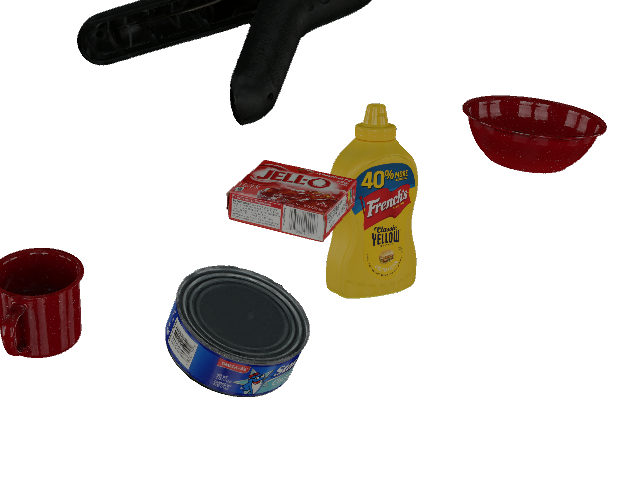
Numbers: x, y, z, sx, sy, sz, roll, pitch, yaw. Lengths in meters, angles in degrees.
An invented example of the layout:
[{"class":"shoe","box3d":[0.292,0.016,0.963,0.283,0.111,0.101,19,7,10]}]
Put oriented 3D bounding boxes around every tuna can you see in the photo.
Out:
[{"class":"tuna can","box3d":[-0.052,0.056,0.663,0.086,0.034,0.086,16,34,-12]}]

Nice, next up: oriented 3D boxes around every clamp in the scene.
[{"class":"clamp","box3d":[-0.020,-0.114,0.520,0.171,0.039,0.120,-36,53,-23]}]

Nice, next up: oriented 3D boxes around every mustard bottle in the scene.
[{"class":"mustard bottle","box3d":[0.054,-0.042,1.075,0.096,0.192,0.058,-8,18,-29]}]

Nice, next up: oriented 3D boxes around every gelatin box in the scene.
[{"class":"gelatin box","box3d":[-0.024,-0.035,0.895,0.089,0.030,0.073,14,30,18]}]

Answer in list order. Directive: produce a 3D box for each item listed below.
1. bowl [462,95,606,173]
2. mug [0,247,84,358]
[{"class":"bowl","box3d":[0.237,-0.117,1.206,0.162,0.055,0.162,5,23,-2]},{"class":"mug","box3d":[-0.289,0.072,1.080,0.093,0.081,0.117,9,31,6]}]
